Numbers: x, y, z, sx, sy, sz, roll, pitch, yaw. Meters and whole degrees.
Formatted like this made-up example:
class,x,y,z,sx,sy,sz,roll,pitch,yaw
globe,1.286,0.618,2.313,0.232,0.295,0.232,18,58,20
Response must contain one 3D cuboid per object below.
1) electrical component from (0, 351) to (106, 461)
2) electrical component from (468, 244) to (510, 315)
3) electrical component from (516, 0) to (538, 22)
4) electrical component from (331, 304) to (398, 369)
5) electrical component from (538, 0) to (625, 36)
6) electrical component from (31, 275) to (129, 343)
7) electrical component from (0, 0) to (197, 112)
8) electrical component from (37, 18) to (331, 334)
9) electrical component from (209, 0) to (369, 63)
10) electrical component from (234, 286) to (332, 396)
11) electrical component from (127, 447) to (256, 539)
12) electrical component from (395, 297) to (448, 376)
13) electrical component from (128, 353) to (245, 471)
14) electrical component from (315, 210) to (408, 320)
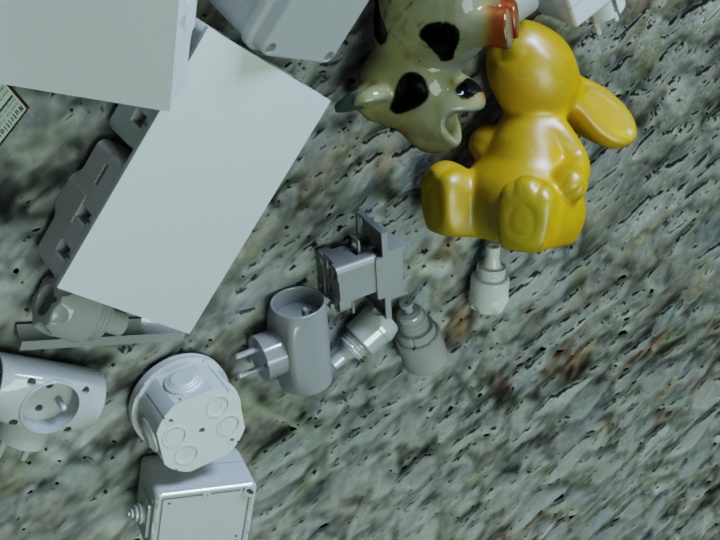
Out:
class,x,y,z,sx,sy,sz,roll,pitch,yaw
electrical component,-0.228,0.099,0.745,0.077,0.044,0.079,16,107,-40
electrical component,0.114,0.007,0.936,0.035,0.035,0.061,-14,122,-28
electrical component,0.094,-0.197,0.786,0.047,0.055,0.055,-41,132,-3
electrical component,0.000,0.057,0.887,0.061,0.035,0.035,-42,133,-3
electrical component,0.185,-0.219,0.841,0.083,0.047,0.075,-39,131,-9
electrical component,-0.188,0.029,0.731,0.062,0.043,0.043,23,102,-43
electrical component,-0.142,-0.192,0.584,0.105,0.060,0.186,9,115,-2
electrical component,-0.119,-0.064,0.712,0.105,0.060,0.186,25,101,-42
electrical component,-0.031,-0.190,0.669,0.078,0.057,0.113,-7,139,-54
electrical component,-0.061,0.062,0.839,0.079,0.044,0.077,-21,127,-24
electrical component,-0.138,0.181,0.851,0.096,0.061,0.061,-2,118,-26
electrical component,0.049,0.055,0.916,0.040,0.040,0.078,-33,131,-15
electrical component,-0.130,0.108,0.815,0.080,0.051,0.080,-17,125,-26
electrical component,0.000,0.000,0.847,0.064,0.042,0.081,-20,126,-23
